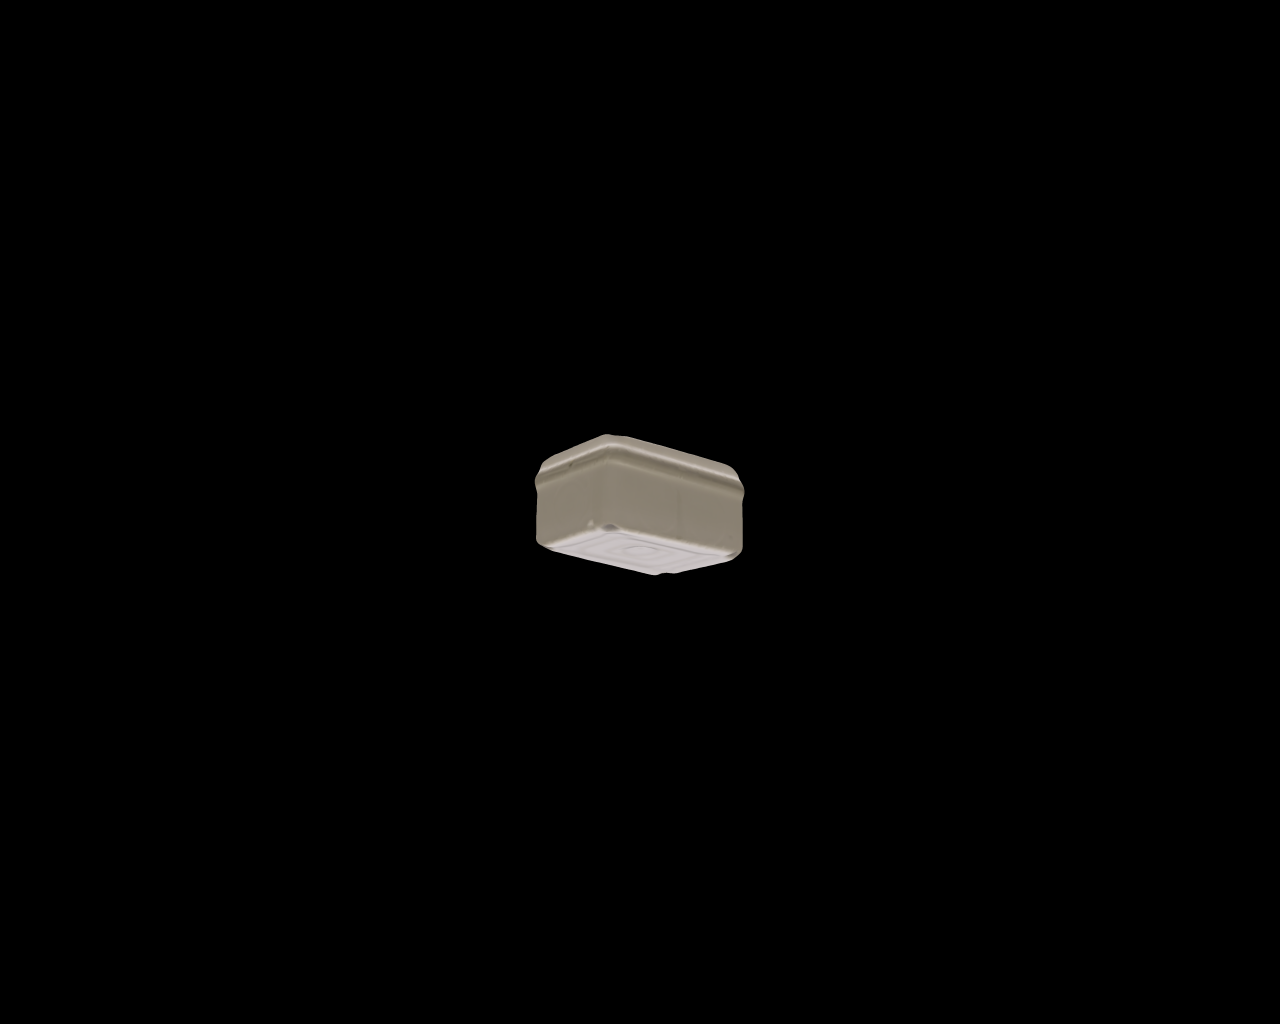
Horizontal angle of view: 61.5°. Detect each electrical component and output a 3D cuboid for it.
[{"bbox_3d":[0.001,-0.003,0.650,0.113,0.057,0.078,14,-21,-40],"label":"electrical component"}]
